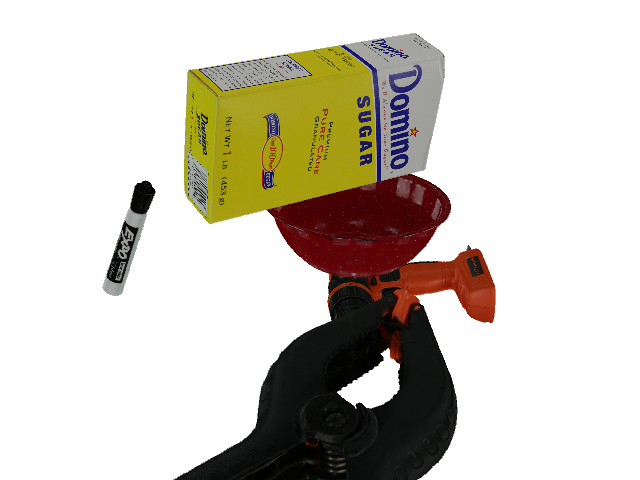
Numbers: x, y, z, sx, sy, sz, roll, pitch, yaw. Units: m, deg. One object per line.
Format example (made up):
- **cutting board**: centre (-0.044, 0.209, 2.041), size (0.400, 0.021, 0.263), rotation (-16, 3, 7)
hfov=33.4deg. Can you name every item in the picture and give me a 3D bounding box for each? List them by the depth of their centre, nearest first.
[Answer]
- **clamp**: centre (0.012, 0.086, 0.405), size (0.120, 0.039, 0.171), rotation (27, 50, 20)
- **sugar box**: centre (-0.002, -0.076, 0.699), size (0.175, 0.093, 0.048), rotation (-14, 40, -28)
- **bowl**: centre (0.030, -0.012, 0.923), size (0.162, 0.055, 0.162), rotation (2, 25, -1)
- **marker**: centre (-0.172, -0.002, 0.959), size (0.020, 0.121, 0.020), rotation (17, 31, -11)
- **power drill**: centre (0.101, 0.062, 1.220), size (0.187, 0.057, 0.184), rotation (-1, 28, -1)
